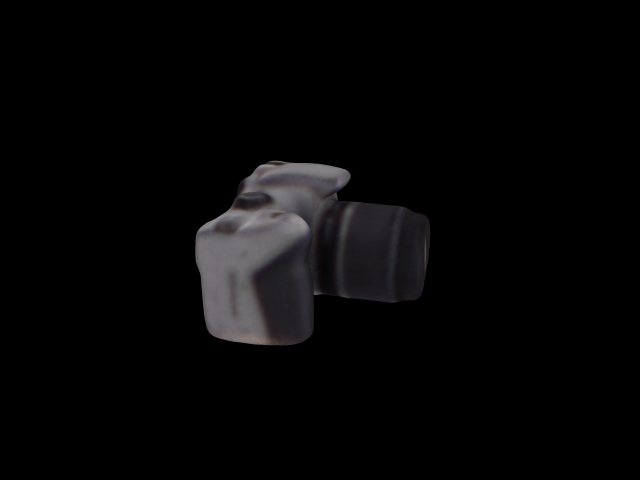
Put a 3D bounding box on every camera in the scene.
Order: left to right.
[{"bbox_3d":[0.004,0.001,0.400,0.136,0.101,0.143,6,19,16],"label":"camera"}]
